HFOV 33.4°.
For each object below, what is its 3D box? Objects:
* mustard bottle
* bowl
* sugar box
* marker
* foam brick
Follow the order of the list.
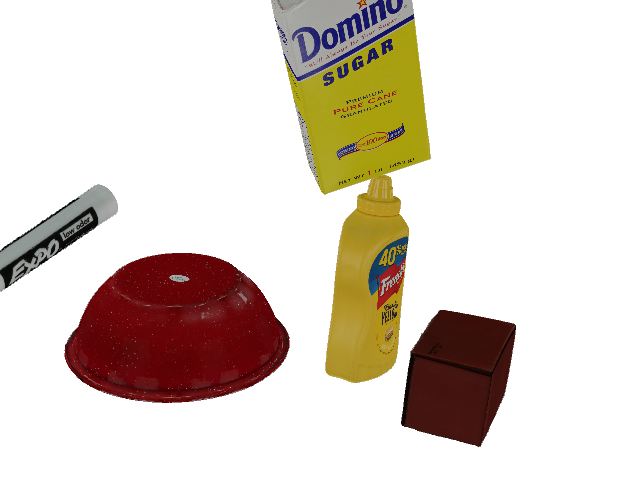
[{"bbox_3d":[0.048,0.032,1.014,0.058,0.192,0.096,14,18,29],"label":"mustard bottle"},{"bbox_3d":[-0.102,0.051,0.762,0.162,0.055,0.162,1,23,-1],"label":"bowl"},{"bbox_3d":[0.025,-0.121,0.775,0.093,0.048,0.176,-20,-42,-5],"label":"sugar box"},{"bbox_3d":[-0.151,0.008,0.539,0.020,0.020,0.120,0,30,43],"label":"marker"},{"bbox_3d":[0.088,0.084,0.673,0.053,0.051,0.078,12,21,18],"label":"foam brick"}]
